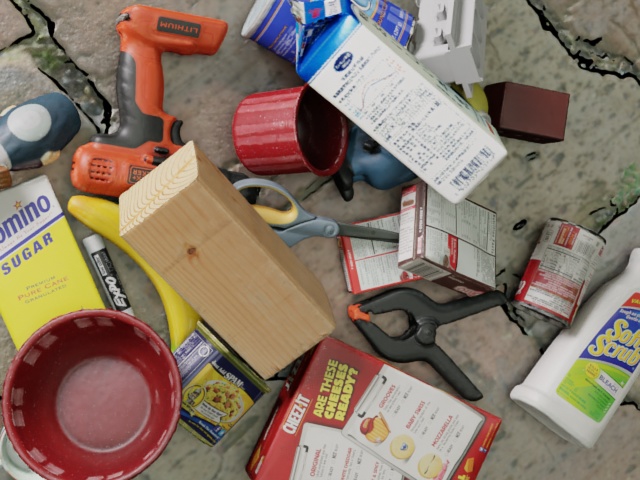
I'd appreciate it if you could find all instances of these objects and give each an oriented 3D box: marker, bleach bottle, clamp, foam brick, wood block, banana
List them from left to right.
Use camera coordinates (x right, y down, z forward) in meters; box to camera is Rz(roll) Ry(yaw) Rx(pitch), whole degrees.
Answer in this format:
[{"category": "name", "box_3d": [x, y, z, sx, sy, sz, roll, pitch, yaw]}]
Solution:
[{"category": "marker", "box_3d": [-0.201, 0.052, 1.046, 0.020, 0.020, 0.121, -24, 97, -13]}, {"category": "banana", "box_3d": [-0.166, 0.029, 1.038, 0.069, 0.037, 0.198, -37, 104, -30]}, {"category": "wood block", "box_3d": [-0.085, 0.021, 1.001, 0.091, 0.090, 0.206, -36, 117, 9]}, {"category": "clamp", "box_3d": [0.111, 0.105, 1.118, 0.171, 0.039, 0.120, 6, 85, -11]}, {"category": "foam brick", "box_3d": [0.216, -0.134, 1.128, 0.078, 0.053, 0.051, 9, 90, -14]}, {"category": "bleach bottle", "box_3d": [0.316, 0.096, 1.157, 0.102, 0.068, 0.250, 37, 80, -13]}]

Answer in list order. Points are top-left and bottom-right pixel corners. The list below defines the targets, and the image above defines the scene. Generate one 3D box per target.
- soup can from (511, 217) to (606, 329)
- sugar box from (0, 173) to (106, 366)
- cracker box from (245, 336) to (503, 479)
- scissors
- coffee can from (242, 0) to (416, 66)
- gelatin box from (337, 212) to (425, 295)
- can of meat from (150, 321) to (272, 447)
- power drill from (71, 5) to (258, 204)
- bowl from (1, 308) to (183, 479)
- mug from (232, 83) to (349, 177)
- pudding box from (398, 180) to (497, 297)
[{"category": "soup can", "box_3d": [0.254, 0.035, 1.136, 0.068, 0.069, 0.102, 26, 85, -14]}, {"category": "sugar box", "box_3d": [-0.267, 0.035, 1.015, 0.093, 0.048, 0.176, -25, 99, -12]}, {"category": "cracker box", "box_3d": [0.054, 0.209, 1.089, 0.213, 0.072, 0.164, 27, 85, -13]}, {"category": "scissors", "box_3d": [-0.007, 0.001, 1.067, 0.201, 0.016, 0.096, 24, 109, -21]}, {"category": "coffee can", "box_3d": [0.008, -0.211, 1.048, 0.140, 0.103, 0.103, 29, 85, -14]}, {"category": "gelatin box", "box_3d": [0.066, 0.011, 1.107, 0.089, 0.030, 0.073, -13, 93, -11]}, {"category": "can of meat", "box_3d": [-0.110, 0.143, 1.040, 0.084, 0.058, 0.102, -46, 129, -6]}, {"category": "power drill", "box_3d": [-0.139, -0.124, 1.036, 0.184, 0.057, 0.187, 8, 89, -22]}, {"category": "bowl", "box_3d": [-0.202, 0.146, 0.970, 0.162, 0.055, 0.162, 0, 75, 1]}, {"category": "mug", "box_3d": [-0.025, -0.111, 1.040, 0.117, 0.082, 0.093, -47, 126, -46]}, {"category": "pudding box", "box_3d": [0.132, -0.001, 1.087, 0.113, 0.039, 0.090, 23, 60, -37]}]
